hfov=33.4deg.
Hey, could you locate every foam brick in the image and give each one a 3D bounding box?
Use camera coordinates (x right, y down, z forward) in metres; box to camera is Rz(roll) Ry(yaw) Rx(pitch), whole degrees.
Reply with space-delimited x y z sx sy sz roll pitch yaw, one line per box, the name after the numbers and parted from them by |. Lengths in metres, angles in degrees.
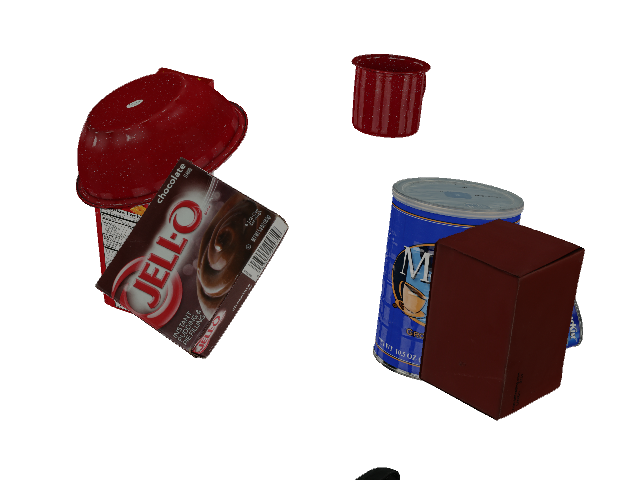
0.086 0.036 0.514 0.052 0.078 0.051 -17 32 -40 | foam brick

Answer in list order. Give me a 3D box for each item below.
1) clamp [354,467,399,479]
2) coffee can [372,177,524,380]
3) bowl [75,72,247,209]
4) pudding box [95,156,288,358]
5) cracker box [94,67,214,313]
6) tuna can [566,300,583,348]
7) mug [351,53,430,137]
-0.034 0.201 0.644 0.210 0.036 0.164 -4 27 3 | clamp
0.100 0.029 0.848 0.103 0.140 0.103 5 16 -2 | coffee can
-0.146 -0.096 0.908 0.162 0.055 0.162 -16 34 11 | bowl
-0.089 0.012 0.744 0.090 0.113 0.039 31 -7 22 | pudding box
-0.175 -0.049 1.135 0.072 0.214 0.164 15 43 12 | cracker box
0.259 0.082 1.195 0.033 0.086 0.086 -16 2 -8 | tuna can
0.088 -0.175 1.279 0.093 0.081 0.117 20 27 33 | mug
